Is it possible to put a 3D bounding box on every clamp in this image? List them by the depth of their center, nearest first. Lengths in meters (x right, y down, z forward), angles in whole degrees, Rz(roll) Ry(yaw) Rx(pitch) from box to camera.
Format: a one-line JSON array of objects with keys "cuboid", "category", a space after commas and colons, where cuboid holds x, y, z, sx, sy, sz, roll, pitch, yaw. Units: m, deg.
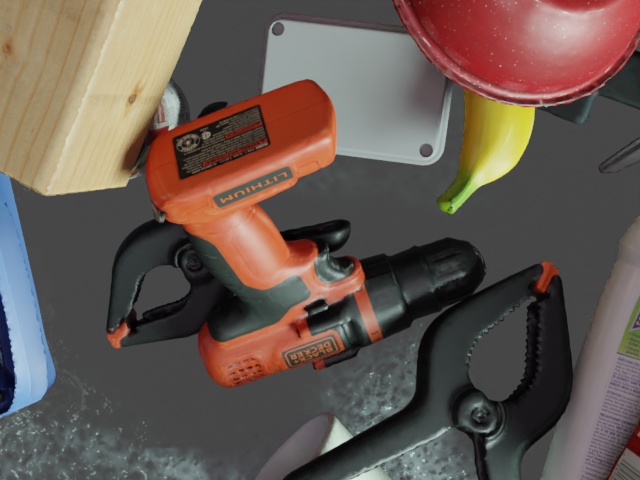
[{"cuboid": [0.079, 0.103, 0.625, 0.164, 0.036, 0.210, 22, 80, -4], "category": "clamp"}, {"cuboid": [-0.080, -0.002, 0.675, 0.171, 0.039, 0.120, -35, 96, 10], "category": "clamp"}]

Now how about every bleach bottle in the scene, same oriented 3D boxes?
[{"cuboid": [0.207, 0.079, 0.639, 0.102, 0.068, 0.251, 16, 98, 1], "category": "bleach bottle"}]

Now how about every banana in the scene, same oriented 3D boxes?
[{"cuboid": [0.078, -0.117, 0.580, 0.069, 0.037, 0.198, -12, 87, -32], "category": "banana"}]

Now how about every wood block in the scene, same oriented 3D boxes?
[{"cuboid": [-0.111, -0.135, 0.521, 0.090, 0.090, 0.206, 27, 103, 12], "category": "wood block"}]

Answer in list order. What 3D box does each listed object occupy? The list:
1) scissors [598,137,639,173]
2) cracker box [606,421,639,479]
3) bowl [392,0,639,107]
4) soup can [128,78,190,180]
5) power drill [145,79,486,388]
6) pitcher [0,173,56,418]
[{"cuboid": [0.271, -0.079, 0.626, 0.096, 0.016, 0.202, 45, 102, -1], "category": "scissors"}, {"cuboid": [0.279, 0.141, 0.591, 0.213, 0.072, 0.164, 28, 92, -15], "category": "cracker box"}, {"cuboid": [0.116, -0.153, 0.548, 0.162, 0.055, 0.162, 2, 84, -16], "category": "bowl"}, {"cuboid": [-0.121, -0.070, 0.638, 0.068, 0.102, 0.068, 1, 99, 8], "category": "soup can"}, {"cuboid": [-0.004, 0.001, 0.610, 0.184, 0.057, 0.187, -22, 135, 2], "category": "power drill"}, {"cuboid": [-0.235, -0.012, 0.630, 0.149, 0.145, 0.243, -6, 106, 0], "category": "pitcher"}]
